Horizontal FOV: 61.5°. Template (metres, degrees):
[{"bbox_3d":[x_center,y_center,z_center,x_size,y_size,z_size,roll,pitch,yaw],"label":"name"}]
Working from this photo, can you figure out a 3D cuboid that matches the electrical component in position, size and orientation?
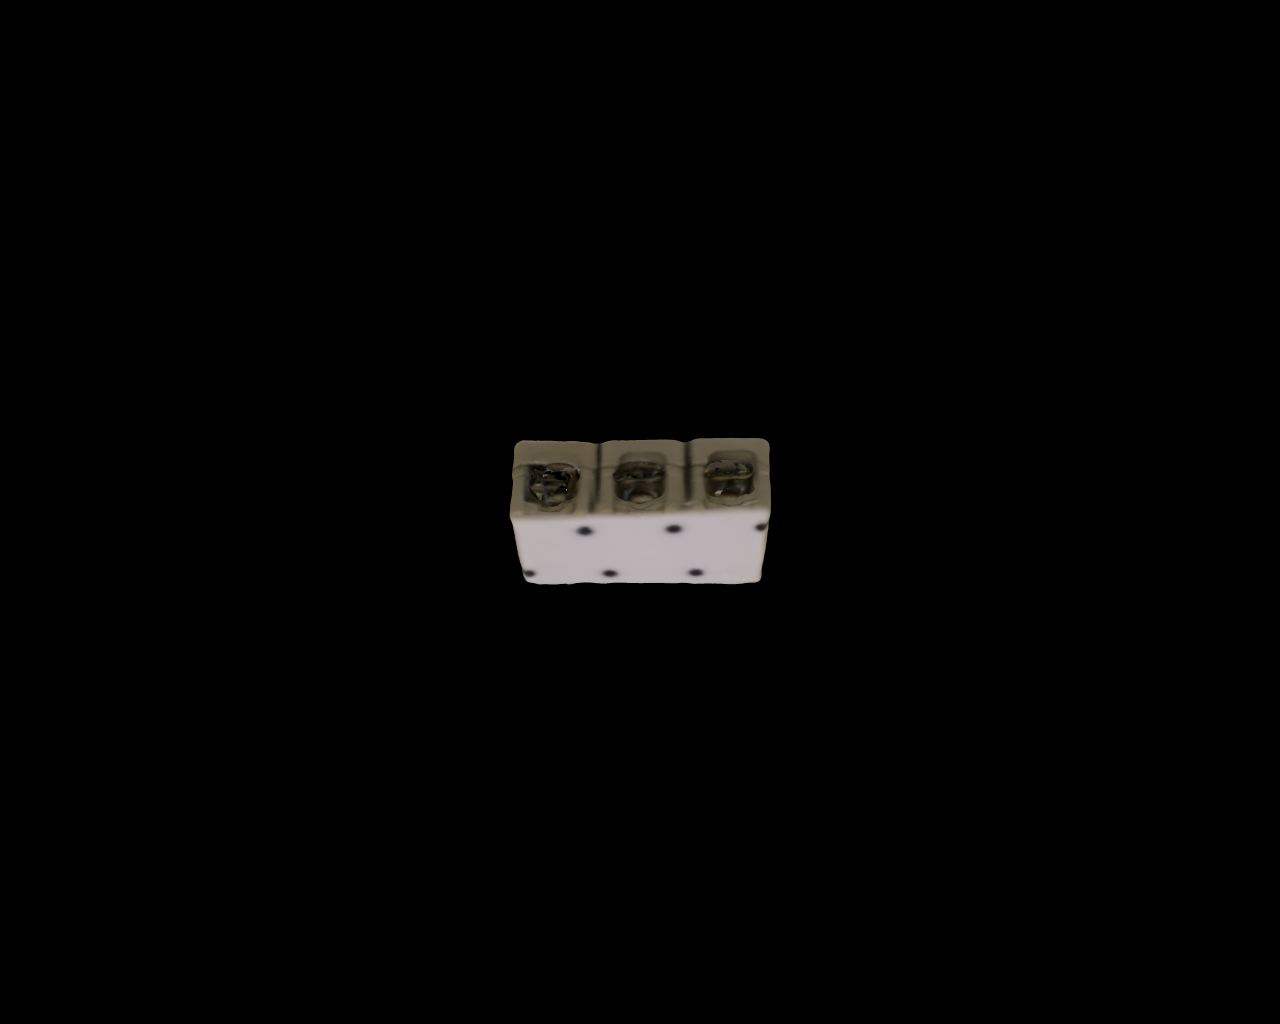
[{"bbox_3d":[0.001,-0.003,0.650,0.150,0.062,0.089,0,-32,0],"label":"electrical component"}]
